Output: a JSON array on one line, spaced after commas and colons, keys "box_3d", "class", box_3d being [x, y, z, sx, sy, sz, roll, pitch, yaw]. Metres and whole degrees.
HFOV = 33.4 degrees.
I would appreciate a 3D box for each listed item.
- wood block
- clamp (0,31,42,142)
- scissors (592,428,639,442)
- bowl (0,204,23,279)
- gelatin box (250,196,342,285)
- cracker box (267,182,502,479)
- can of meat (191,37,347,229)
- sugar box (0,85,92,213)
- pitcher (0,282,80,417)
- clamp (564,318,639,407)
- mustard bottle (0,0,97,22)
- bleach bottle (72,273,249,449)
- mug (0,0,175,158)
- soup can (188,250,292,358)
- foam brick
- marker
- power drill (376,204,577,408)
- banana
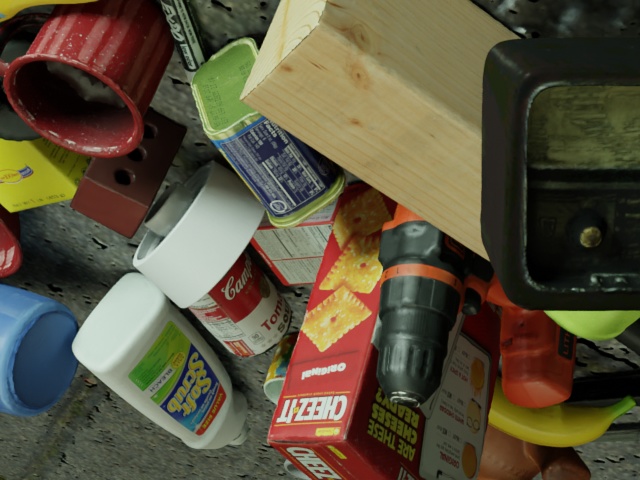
[{"box_3d": [0.070, -0.077, 0.628, 0.206, 0.090, 0.090, 31, 145, -18], "class": "wood block"}, {"box_3d": [-0.237, -0.113, 0.728, 0.171, 0.039, 0.120, -12, 127, -13], "class": "clamp"}, {"box_3d": [0.313, 0.180, 0.950, 0.096, 0.016, 0.202, 34, 145, -22], "class": "scissors"}, {"box_3d": [-0.322, -0.033, 0.922, 0.162, 0.055, 0.162, 14, 147, 9], "class": "bowl"}, {"box_3d": [-0.005, 0.001, 0.836, 0.089, 0.030, 0.073, -5, 139, 32], "class": "gelatin box"}, {"box_3d": [0.057, 0.087, 0.760, 0.072, 0.213, 0.164, -9, 138, 35], "class": "cracker box"}, {"box_3d": [-0.036, -0.071, 0.684, 0.057, 0.102, 0.084, -33, 127, 7], "class": "can of meat"}, {"box_3d": [-0.259, -0.095, 0.808, 0.094, 0.048, 0.176, -10, 139, 36], "class": "sugar box"}, {"box_3d": [-0.354, 0.090, 0.996, 0.243, 0.149, 0.145, 11, 156, 27], "class": "pitcher"}, {"box_3d": [0.291, 0.114, 0.845, 0.210, 0.036, 0.164, 17, 149, 10], "class": "clamp"}, {"box_3d": [-0.212, -0.177, 0.652, 0.192, 0.058, 0.096, -5, 144, 31], "class": "mustard bottle"}, {"box_3d": [-0.134, 0.137, 1.055, 0.068, 0.102, 0.250, 29, 166, 39], "class": "bleach bottle"}, {"box_3d": [-0.155, -0.117, 0.691, 0.117, 0.081, 0.093, 14, 147, 7], "class": "mug"}, {"box_3d": [-0.076, 0.046, 0.902, 0.069, 0.068, 0.102, -4, 141, 31], "class": "soup can"}, {"box_3d": [-0.141, -0.052, 0.782, 0.053, 0.078, 0.051, 27, 148, -12], "class": "foam brick"}, {"box_3d": [-0.090, -0.145, 0.674, 0.020, 0.020, 0.121, 7, 145, 18], "class": "marker"}, {"box_3d": [0.108, 0.048, 0.724, 0.057, 0.184, 0.187, -9, 147, 38], "class": "power drill"}, {"box_3d": [0.152, 0.120, 0.874, 0.198, 0.069, 0.037, 23, 176, 12], "class": "banana"}]
